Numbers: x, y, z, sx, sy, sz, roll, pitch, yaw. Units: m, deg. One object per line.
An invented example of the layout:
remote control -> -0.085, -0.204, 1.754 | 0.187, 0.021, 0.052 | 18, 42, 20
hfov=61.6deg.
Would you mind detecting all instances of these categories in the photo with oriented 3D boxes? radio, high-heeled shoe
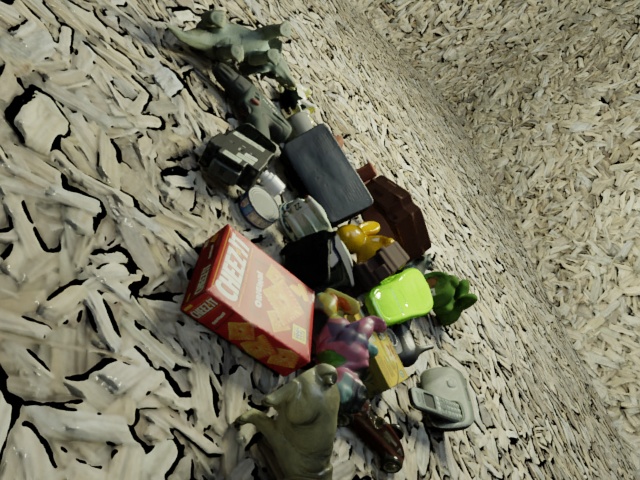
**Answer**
radio -> 0.011, -0.145, 1.262 | 0.229, 0.131, 0.073 | 58, -18, 6
high-heeled shoe -> 0.164, 0.184, 1.245 | 0.145, 0.086, 0.249 | -3, 44, -30

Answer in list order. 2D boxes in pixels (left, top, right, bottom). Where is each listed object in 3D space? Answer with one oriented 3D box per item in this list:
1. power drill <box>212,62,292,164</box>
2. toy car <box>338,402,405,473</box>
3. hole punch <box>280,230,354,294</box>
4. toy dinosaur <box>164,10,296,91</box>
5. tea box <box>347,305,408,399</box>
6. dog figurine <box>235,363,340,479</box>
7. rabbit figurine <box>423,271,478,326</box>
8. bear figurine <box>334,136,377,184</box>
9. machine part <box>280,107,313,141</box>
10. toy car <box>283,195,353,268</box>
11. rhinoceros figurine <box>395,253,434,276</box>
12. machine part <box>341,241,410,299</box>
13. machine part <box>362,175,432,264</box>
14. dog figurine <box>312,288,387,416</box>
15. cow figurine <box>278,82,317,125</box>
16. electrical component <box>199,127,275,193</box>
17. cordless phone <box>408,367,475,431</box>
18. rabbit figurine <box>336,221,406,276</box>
power drill -> -0.162, -0.274, 1.202 | 0.231, 0.086, 0.207 | 38, 25, -32
toy car -> 0.094, 0.332, 0.967 | 0.202, 0.053, 0.089 | 47, 25, -14
hole punch -> -0.002, 0.051, 1.042 | 0.092, 0.142, 0.116 | 23, 55, -44
toy dinosaur -> -0.210, -0.458, 1.261 | 0.404, 0.192, 0.131 | 2, 92, -41
tea box -> 0.096, 0.220, 1.072 | 0.098, 0.068, 0.169 | 2, 59, -58
dog figurine -> -0.002, 0.286, 0.744 | 0.121, 0.172, 0.190 | -17, 67, -50
rabbit figurine -> 0.341, 0.161, 1.468 | 0.170, 0.159, 0.121 | 55, 14, -38
bear figurine -> 0.055, -0.219, 1.432 | 0.120, 0.132, 0.196 | 72, -6, -78
machine part -> -0.028, -0.233, 1.357 | 0.243, 0.079, 0.079 | 60, 28, 10
toy car -> -0.002, -0.003, 1.110 | 0.201, 0.073, 0.056 | 56, -3, -30
rhinoceros figurine -> 0.244, 0.079, 1.415 | 0.073, 0.112, 0.190 | 44, 38, -22
machine part -> 0.103, 0.069, 1.142 | 0.056, 0.179, 0.179 | 55, 27, 5
machine part -> 0.185, -0.050, 1.374 | 0.201, 0.087, 0.201 | 45, -15, 51
dog figurine -> 0.014, 0.200, 0.920 | 0.192, 0.108, 0.219 | 32, 41, 16
cow figurine -> -0.065, -0.365, 1.452 | 0.098, 0.068, 0.167 | 25, 37, -36
electrical component -> -0.164, -0.155, 1.043 | 0.115, 0.058, 0.134 | 31, 30, -1
cordless phone -> 0.245, 0.334, 1.176 | 0.184, 0.089, 0.147 | 31, 37, -32
rabbit figurine -> 0.114, 0.014, 1.286 | 0.173, 0.122, 0.162 | 30, 29, -7
